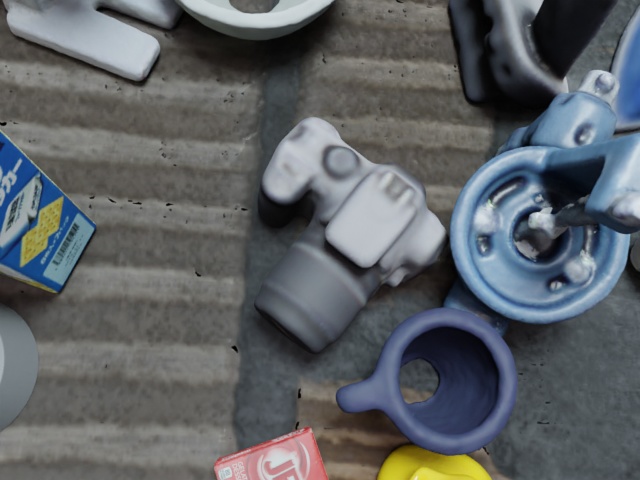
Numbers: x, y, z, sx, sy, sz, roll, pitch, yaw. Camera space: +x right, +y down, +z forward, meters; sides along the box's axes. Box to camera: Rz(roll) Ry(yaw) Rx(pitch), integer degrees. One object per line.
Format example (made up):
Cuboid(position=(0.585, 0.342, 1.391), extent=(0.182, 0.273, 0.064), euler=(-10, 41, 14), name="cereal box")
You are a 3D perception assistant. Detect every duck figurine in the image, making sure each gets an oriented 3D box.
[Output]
Cuboid(position=(0.093, 0.185, 0.387), extent=(0.104, 0.086, 0.077), euler=(35, 75, 3), name="duck figurine")

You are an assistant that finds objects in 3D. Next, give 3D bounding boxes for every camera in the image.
Cuboid(position=(0.004, 0.001, 0.416), extent=(0.143, 0.100, 0.137), euler=(38, 75, 4), name="camera")

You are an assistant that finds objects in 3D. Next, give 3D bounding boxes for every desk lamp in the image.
Cuboid(position=(-0.212, -0.239, 0.395), extent=(0.203, 0.213, 0.118), euler=(21, 74, 0), name="desk lamp")

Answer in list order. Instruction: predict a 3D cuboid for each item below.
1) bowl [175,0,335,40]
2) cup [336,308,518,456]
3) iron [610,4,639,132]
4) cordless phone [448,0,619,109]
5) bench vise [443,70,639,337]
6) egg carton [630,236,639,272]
Cuboid(position=(-0.057, -0.233, 0.483), extent=(0.167, 0.074, 0.167), euler=(2, 75, -6), name="bowl")
Cuboid(position=(0.065, 0.101, 0.400), extent=(0.118, 0.095, 0.091), euler=(-10, 77, -9), name="cup")
Cuboid(position=(0.357, -0.204, 0.488), extent=(0.118, 0.141, 0.258), euler=(43, 75, 6), name="iron")
Cuboid(position=(0.176, -0.198, 0.443), extent=(0.094, 0.185, 0.147), euler=(-10, 77, -8), name="cordless phone")
Cuboid(position=(0.157, -0.043, 0.383), extent=(0.121, 0.219, 0.207), euler=(11, 75, -3), name="bench vise")
Cuboid(position=(0.336, 0.005, 0.469), extent=(0.150, 0.069, 0.107), euler=(-33, 81, -13), name="egg carton")
